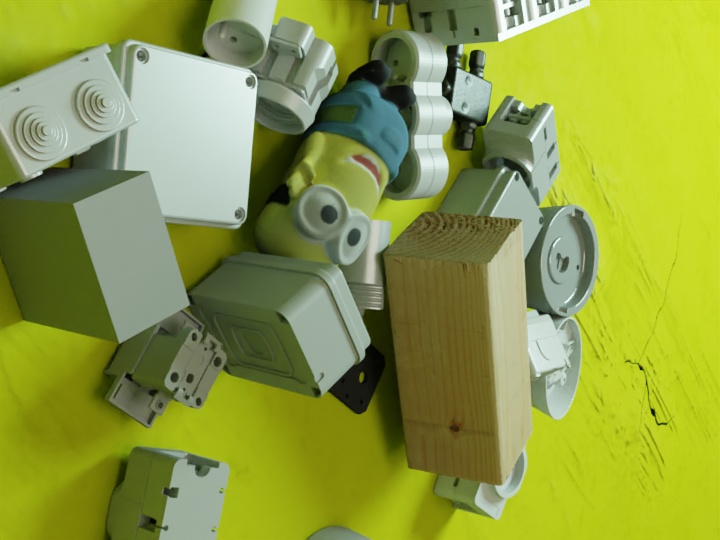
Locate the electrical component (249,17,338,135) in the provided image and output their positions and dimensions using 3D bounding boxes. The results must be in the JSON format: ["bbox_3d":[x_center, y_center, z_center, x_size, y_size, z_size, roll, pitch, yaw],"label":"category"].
[{"bbox_3d":[-0.052,-0.135,0.775,0.078,0.058,0.057,78,34,-69],"label":"electrical component"}]

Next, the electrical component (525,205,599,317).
[{"bbox_3d":[0.180,-0.011,1.052,0.108,0.060,0.108,-7,99,-48],"label":"electrical component"}]

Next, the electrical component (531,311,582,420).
[{"bbox_3d":[0.185,0.091,1.061,0.099,0.064,0.099,-26,125,-43],"label":"electrical component"}]

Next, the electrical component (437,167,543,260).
[{"bbox_3d":[0.111,-0.031,0.974,0.078,0.057,0.113,54,56,-37],"label":"electrical component"}]

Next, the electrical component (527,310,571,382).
[{"bbox_3d":[0.133,0.081,0.996,0.062,0.096,0.061,-7,71,-48],"label":"electrical component"}]

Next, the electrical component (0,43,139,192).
[{"bbox_3d":[-0.185,-0.080,0.606,0.100,0.100,0.048,-37,108,-40],"label":"electrical component"}]

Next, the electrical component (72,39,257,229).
[{"bbox_3d":[-0.127,-0.085,0.701,0.109,0.056,0.108,4,91,-49],"label":"electrical component"}]

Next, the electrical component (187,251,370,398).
[{"bbox_3d":[-0.057,0.035,0.751,0.057,0.113,0.078,-43,124,-33],"label":"electrical component"}]

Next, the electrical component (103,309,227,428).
[{"bbox_3d":[-0.127,0.062,0.712,0.042,0.064,0.081,46,61,-42],"label":"electrical component"}]

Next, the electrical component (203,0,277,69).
[{"bbox_3d":[-0.080,-0.182,0.744,0.043,0.043,0.081,48,36,-40],"label":"electrical component"}]

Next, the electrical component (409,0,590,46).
[{"bbox_3d":[0.122,-0.244,0.939,0.150,0.089,0.061,-30,116,-43],"label":"electrical component"}]

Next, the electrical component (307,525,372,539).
[{"bbox_3d":[-0.007,0.268,0.871,0.108,0.060,0.108,-7,100,-48],"label":"electrical component"}]

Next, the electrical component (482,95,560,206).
[{"bbox_3d":[0.149,-0.107,1.000,0.055,0.050,0.089,-56,147,-29],"label":"electrical component"}]

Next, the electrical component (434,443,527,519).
[{"bbox_3d":[0.118,0.180,1.006,0.050,0.056,0.089,43,63,-42],"label":"electrical component"}]

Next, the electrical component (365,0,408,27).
[{"bbox_3d":[0.022,-0.234,0.859,0.083,0.047,0.075,8,89,-48],"label":"electrical component"}]

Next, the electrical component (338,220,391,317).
[{"bbox_3d":[0.000,0.000,0.863,0.043,0.043,0.081,5,91,-49],"label":"electrical component"}]

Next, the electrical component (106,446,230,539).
[{"bbox_3d":[-0.132,0.168,0.723,0.050,0.056,0.089,17,81,-48],"label":"electrical component"}]

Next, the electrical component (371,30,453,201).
[{"bbox_3d":[0.052,-0.129,0.901,0.074,0.052,0.138,-9,100,-48],"label":"electrical component"}]
